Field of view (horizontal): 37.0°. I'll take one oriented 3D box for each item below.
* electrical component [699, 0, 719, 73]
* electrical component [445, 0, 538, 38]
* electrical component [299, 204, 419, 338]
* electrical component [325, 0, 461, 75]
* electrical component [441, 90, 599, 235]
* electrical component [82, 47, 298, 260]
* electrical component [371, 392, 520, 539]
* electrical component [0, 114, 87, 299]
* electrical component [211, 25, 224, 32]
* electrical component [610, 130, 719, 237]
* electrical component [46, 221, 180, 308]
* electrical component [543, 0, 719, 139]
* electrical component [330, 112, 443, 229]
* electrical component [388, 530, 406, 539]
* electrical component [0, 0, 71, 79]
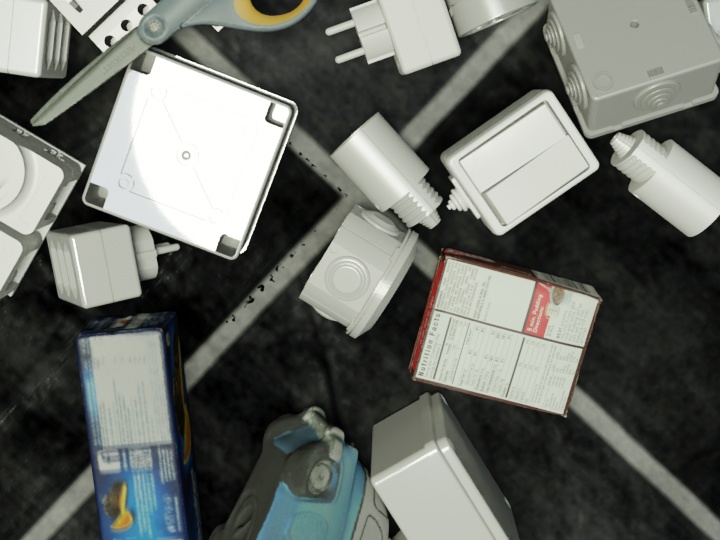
[{"bbox_3d":[0.253,-0.154,0.681,0.066,0.076,0.047,-11,100,1],"label":"electrical component"},{"bbox_3d":[0.079,-0.181,0.687,0.055,0.055,0.047,-23,96,3],"label":"electrical component"},{"bbox_3d":[0.000,0.000,0.704,0.051,0.080,0.080,31,98,-1],"label":"electrical component"},{"bbox_3d":[0.017,-0.157,0.693,0.077,0.047,0.065,-19,99,3],"label":"electrical component"},{"bbox_3d":[0.098,-0.067,0.702,0.096,0.061,0.061,-35,98,5],"label":"electrical component"},{"bbox_3d":[-0.109,-0.076,0.700,0.109,0.056,0.108,21,99,-4],"label":"electrical component"},{"bbox_3d":[0.057,0.150,0.715,0.056,0.108,0.108,-31,99,7],"label":"electrical component"},{"bbox_3d":[-0.292,-0.069,0.697,0.186,0.060,0.105,31,98,-6],"label":"electrical component"},{"bbox_3d":[-0.065,-0.255,0.669,0.105,0.060,0.186,44,96,-7],"label":"electrical component"},{"bbox_3d":[0.200,-0.063,0.713,0.081,0.043,0.043,36,97,-6],"label":"electrical component"},{"bbox_3d":[-0.158,-0.009,0.711,0.077,0.066,0.047,-14,101,-28],"label":"electrical component"},{"bbox_3d":[0.171,-0.142,0.678,0.100,0.048,0.099,-17,69,2],"label":"electrical component"},{"bbox_3d":[0.023,-0.060,0.711,0.043,0.043,0.081,-42,98,6],"label":"electrical component"},{"bbox_3d":[0.033,0.217,0.758,0.066,0.048,0.055,44,89,-7],"label":"electrical component"},{"bbox_3d":[-0.230,-0.150,0.681,0.077,0.065,0.047,8,99,-2],"label":"electrical component"}]
